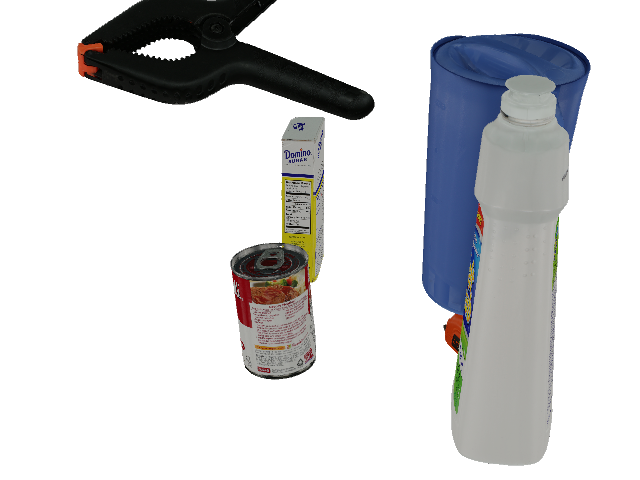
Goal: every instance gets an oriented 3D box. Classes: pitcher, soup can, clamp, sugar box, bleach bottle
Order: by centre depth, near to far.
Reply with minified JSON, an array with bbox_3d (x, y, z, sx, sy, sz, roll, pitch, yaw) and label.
[{"bbox_3d":[0.121,0.016,0.668,0.068,0.251,0.102,4,31,8],"label":"bleach bottle"},{"bbox_3d":[-0.069,-0.138,0.784,0.209,0.165,0.036,-16,-28,-19],"label":"clamp"},{"bbox_3d":[-0.040,0.062,0.938,0.068,0.102,0.068,-4,25,2],"label":"soup can"},{"bbox_3d":[0.156,-0.050,0.940,0.145,0.243,0.149,19,34,26],"label":"pitcher"},{"bbox_3d":[-0.021,-0.048,1.244,0.048,0.176,0.093,1,22,7],"label":"sugar box"}]

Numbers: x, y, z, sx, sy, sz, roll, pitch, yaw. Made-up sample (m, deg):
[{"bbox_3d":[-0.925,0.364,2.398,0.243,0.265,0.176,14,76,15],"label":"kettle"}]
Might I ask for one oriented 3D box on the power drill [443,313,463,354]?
[{"bbox_3d":[0.176,0.046,1.116,0.057,0.188,0.184,-11,25,-15],"label":"power drill"}]
